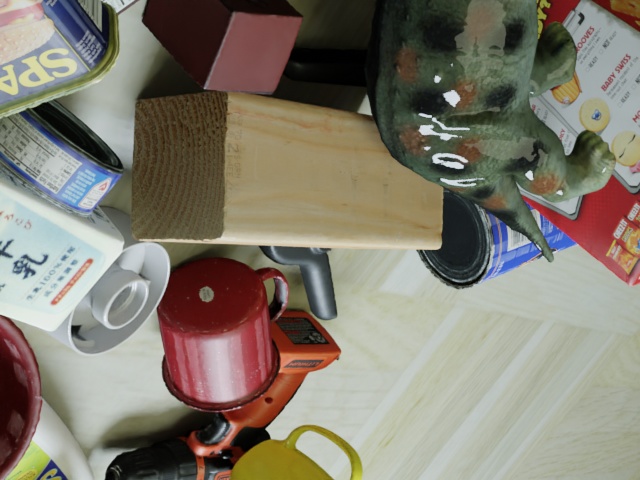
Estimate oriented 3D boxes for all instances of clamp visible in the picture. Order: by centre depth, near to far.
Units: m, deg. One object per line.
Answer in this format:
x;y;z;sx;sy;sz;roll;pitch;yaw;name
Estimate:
0.061;-0.127;0.776;0.164;0.036;0.210;-39;144;-5;clamp
-0.006;0.001;0.842;0.171;0.039;0.120;21;96;-48;clamp

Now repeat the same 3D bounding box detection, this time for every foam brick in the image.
-0.057;-0.127;0.615;0.052;0.078;0.051;-5;132;-44;foam brick

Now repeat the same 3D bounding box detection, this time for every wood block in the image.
-0.015;-0.040;0.711;0.205;0.091;0.090;3;88;-47;wood block

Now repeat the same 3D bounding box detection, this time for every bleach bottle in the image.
-0.213;0.177;0.800;0.102;0.068;0.251;-31;147;-6;bleach bottle

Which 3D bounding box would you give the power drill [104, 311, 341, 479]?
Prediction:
-0.079;0.146;0.915;0.184;0.057;0.188;3;128;-53;power drill

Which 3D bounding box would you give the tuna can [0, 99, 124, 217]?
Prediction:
-0.151;-0.053;0.590;0.034;0.086;0.086;-49;146;5;tuna can

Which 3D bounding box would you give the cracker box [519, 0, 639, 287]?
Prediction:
0.211;-0.096;0.807;0.071;0.214;0.164;-12;136;-41;cracker box

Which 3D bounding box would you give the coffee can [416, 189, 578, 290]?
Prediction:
0.163;-0.025;0.938;0.140;0.103;0.103;-19;139;-33;coffee can

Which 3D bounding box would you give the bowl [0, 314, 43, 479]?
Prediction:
-0.253;0.092;0.640;0.161;0.055;0.162;-9;113;-24;bowl

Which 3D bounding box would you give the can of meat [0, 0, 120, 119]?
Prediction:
-0.162;-0.110;0.518;0.102;0.057;0.084;-17;145;12;can of meat

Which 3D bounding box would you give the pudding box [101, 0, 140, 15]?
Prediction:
-0.093;-0.180;0.555;0.113;0.039;0.090;-36;148;-8;pudding box

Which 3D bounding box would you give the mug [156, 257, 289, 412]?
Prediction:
-0.069;0.062;0.805;0.117;0.093;0.081;-32;141;-27;mug
